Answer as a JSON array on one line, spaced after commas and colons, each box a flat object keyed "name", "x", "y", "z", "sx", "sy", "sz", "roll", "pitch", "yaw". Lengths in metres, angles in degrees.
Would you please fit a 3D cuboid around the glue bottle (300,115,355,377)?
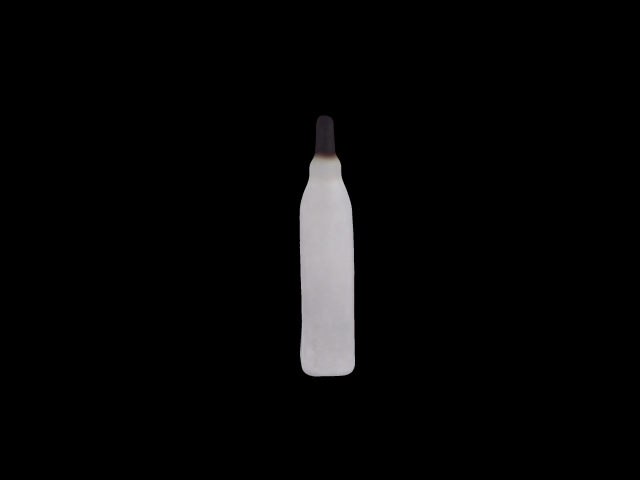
[{"name": "glue bottle", "x": 0.004, "y": 0.001, "z": 0.400, "sx": 0.037, "sy": 0.173, "sz": 0.078, "roll": -1, "pitch": 7, "yaw": -4}]
